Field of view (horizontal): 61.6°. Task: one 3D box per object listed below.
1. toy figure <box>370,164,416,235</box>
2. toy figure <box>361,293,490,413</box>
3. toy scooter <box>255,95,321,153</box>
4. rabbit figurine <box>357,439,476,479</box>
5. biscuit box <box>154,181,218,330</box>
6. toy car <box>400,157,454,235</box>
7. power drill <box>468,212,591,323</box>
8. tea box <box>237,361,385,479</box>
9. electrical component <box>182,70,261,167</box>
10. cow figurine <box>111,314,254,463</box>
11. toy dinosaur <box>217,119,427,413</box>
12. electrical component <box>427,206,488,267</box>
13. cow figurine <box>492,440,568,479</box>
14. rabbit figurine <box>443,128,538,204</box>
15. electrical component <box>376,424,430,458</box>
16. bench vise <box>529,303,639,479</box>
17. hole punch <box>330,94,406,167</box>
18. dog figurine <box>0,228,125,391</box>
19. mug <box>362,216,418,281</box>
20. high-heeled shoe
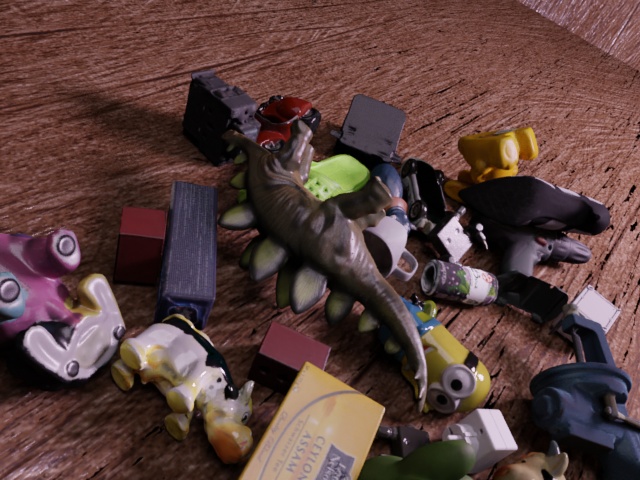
[{"bbox_3d":[0.119,-0.062,0.899,0.064,0.057,0.154,5,49,-13],"label":"toy figure"},{"bbox_3d":[0.137,0.135,0.682,0.089,0.082,0.180,-19,55,-36],"label":"toy figure"},{"bbox_3d":[-0.088,-0.206,0.939,0.135,0.075,0.184,31,46,9],"label":"toy scooter"},{"bbox_3d":[0.102,0.261,0.498,0.170,0.158,0.121,21,48,19],"label":"rabbit figurine"},{"bbox_3d":[-0.166,0.014,0.676,0.063,0.059,0.203,9,43,-18],"label":"biscuit box"},{"bbox_3d":[0.186,-0.074,0.946,0.073,0.056,0.202,18,42,-18],"label":"toy car"},{"bbox_3d":[0.360,0.036,0.896,0.232,0.086,0.207,23,45,0],"label":"power drill"},{"bbox_3d":[-0.018,0.216,0.510,0.098,0.068,0.170,28,50,4],"label":"tea box"},{"bbox_3d":[-0.155,-0.187,0.852,0.134,0.114,0.058,41,46,21],"label":"electrical component"},{"bbox_3d":[-0.122,0.149,0.554,0.167,0.068,0.098,37,36,12],"label":"cow figurine"},{"bbox_3d":[-0.001,-0.002,0.692,0.198,0.105,0.472,-43,64,-8],"label":"toy dinosaur"},{"bbox_3d":[0.219,0.002,0.855,0.102,0.045,0.078,-38,106,-25],"label":"electrical component"},{"bbox_3d":[0.270,0.304,0.565,0.195,0.085,0.127,33,40,5],"label":"cow figurine"},{"bbox_3d":[0.311,-0.108,0.985,0.163,0.173,0.122,-4,21,40],"label":"rabbit figurine"},{"bbox_3d":[0.103,0.238,0.598,0.094,0.021,0.063,18,40,-16],"label":"electrical component"},{"bbox_3d":[0.368,0.194,0.702,0.224,0.128,0.241,15,49,-8],"label":"bench vise"},{"bbox_3d":[0.089,-0.193,1.015,0.142,0.092,0.116,23,70,-6],"label":"hole punch"},{"bbox_3d":[-0.326,0.056,0.531,0.219,0.191,0.108,1,37,25],"label":"dog figurine"},{"bbox_3d":[0.098,0.011,0.795,0.110,0.080,0.107,30,33,13],"label":"mug"},{"bbox_3d":[0.365,-0.058,0.918,0.249,0.086,0.145,15,6,16],"label":"high-heeled shoe"}]
